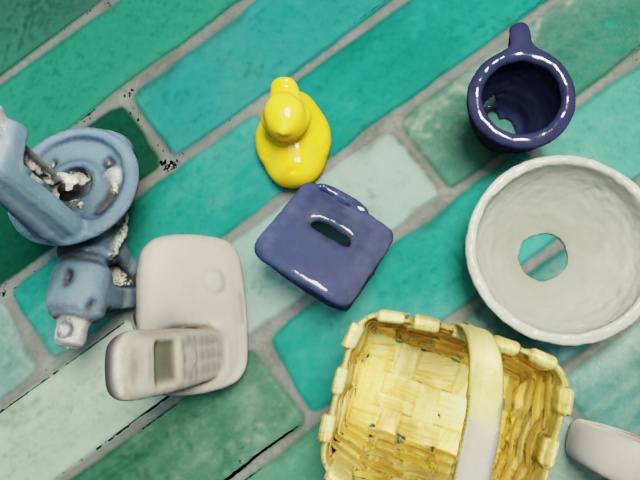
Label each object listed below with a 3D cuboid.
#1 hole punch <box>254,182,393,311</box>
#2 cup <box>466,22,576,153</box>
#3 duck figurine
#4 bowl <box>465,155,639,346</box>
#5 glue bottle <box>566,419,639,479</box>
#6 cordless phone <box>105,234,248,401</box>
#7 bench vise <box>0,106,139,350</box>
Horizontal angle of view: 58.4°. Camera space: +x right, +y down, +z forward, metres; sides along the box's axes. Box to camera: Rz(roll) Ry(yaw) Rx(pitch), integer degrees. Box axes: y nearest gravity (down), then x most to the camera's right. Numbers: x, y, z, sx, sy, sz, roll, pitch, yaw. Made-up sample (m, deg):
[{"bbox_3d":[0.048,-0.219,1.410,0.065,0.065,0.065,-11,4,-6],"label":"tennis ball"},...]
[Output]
[{"bbox_3d":[0.005,0.002,0.535,0.108,0.091,0.101,31,86,8],"label":"hole punch"},{"bbox_3d":[0.177,-0.131,0.535,0.091,0.095,0.118,0,83,5],"label":"cup"},{"bbox_3d":[-0.030,-0.106,0.555,0.077,0.086,0.104,-5,82,5],"label":"duck figurine"},{"bbox_3d":[0.213,0.011,0.524,0.167,0.075,0.167,-1,82,5],"label":"bowl"},{"bbox_3d":[0.257,0.179,0.448,0.078,0.173,0.037,12,84,7],"label":"glue bottle"},{"bbox_3d":[-0.126,0.063,0.491,0.094,0.185,0.147,-8,82,4],"label":"cordless phone"},{"bbox_3d":[-0.211,-0.018,0.492,0.121,0.220,0.207,-20,81,3],"label":"bench vise"}]
